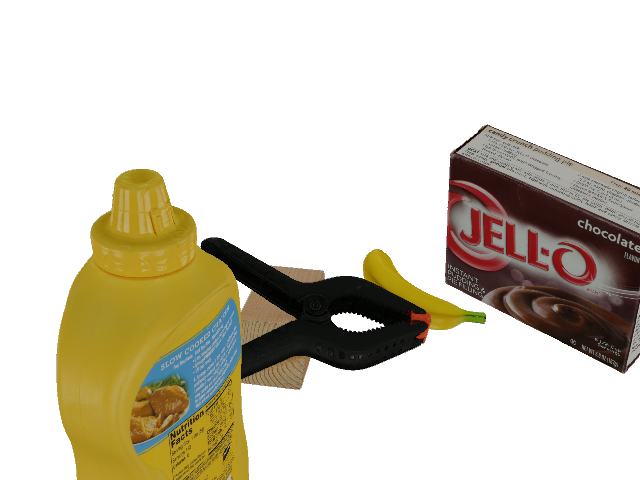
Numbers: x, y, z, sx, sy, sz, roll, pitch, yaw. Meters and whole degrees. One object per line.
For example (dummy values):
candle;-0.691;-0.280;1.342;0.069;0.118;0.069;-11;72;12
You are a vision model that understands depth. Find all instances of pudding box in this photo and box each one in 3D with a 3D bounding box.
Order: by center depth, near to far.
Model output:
pudding box;0.118;0.003;0.538;0.114;0.090;0.039;26;50;29

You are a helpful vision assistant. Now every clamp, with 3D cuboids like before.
clamp;-0.012;0.074;0.906;0.210;0.164;0.036;10;-44;-1

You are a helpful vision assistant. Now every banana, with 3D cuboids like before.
banana;0.092;0.056;1.170;0.069;0.037;0.198;4;20;-36

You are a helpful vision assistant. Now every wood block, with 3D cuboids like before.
wood block;-0.052;0.112;1.433;0.091;0.090;0.206;6;19;5

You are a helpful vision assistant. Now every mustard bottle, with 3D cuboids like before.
mustard bottle;-0.069;0.060;0.449;0.058;0.192;0.096;16;33;25
